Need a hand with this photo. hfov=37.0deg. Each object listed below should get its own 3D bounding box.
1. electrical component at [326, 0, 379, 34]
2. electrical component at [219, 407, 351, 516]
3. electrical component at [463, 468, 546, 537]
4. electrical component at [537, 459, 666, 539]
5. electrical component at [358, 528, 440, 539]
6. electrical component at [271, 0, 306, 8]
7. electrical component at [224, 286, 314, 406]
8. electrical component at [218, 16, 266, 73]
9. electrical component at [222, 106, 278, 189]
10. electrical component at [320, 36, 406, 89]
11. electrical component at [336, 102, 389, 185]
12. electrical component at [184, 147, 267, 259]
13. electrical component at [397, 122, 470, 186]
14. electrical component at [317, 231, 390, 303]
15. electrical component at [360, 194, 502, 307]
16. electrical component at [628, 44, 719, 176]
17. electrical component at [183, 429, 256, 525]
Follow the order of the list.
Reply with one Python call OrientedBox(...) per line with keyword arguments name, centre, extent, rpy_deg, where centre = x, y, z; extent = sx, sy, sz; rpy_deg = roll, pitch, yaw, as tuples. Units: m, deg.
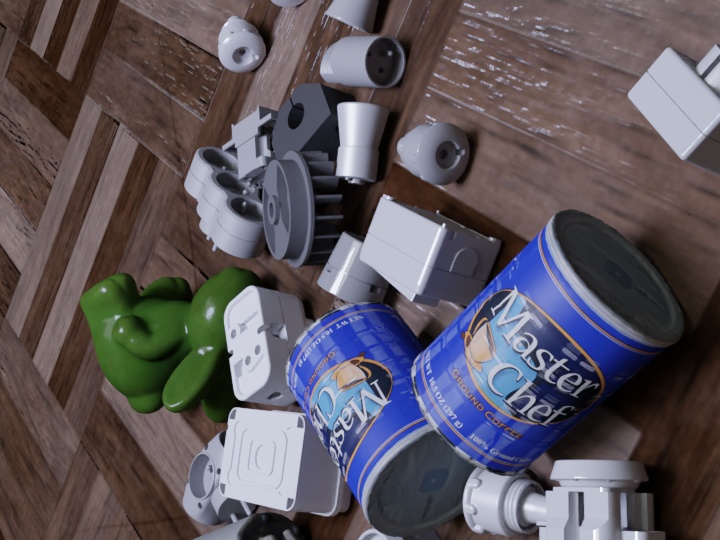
OrientedBox(name="electrical component", centre=(0.000, -0.242, 0.945), extent=(0.045, 0.045, 0.055), rpy_deg=(37, 108, 50))
OrientedBox(name="electrical component", centre=(-0.059, 0.156, 0.885), extent=(0.113, 0.057, 0.078), rpy_deg=(-3, 76, 51))
OrientedBox(name="electrical component", centre=(0.102, 0.152, 0.699), extent=(0.062, 0.048, 0.048), rpy_deg=(2, 80, 45))
OrientedBox(name="electrical component", centre=(0.142, 0.142, 0.639), extent=(0.078, 0.058, 0.057), rpy_deg=(-12, 72, 49))
OrientedBox(name="electrical component", centre=(0.029, 0.205, 0.761), extent=(0.048, 0.055, 0.066), rpy_deg=(-59, 41, 21))
OrientedBox(name="electrical component", centre=(-0.073, -0.295, 1.057), extent=(0.040, 0.040, 0.078), rpy_deg=(-36, 53, 40))
OrientedBox(name="electrical component", centre=(-0.075, 0.067, 0.931), extent=(0.054, 0.059, 0.095), rpy_deg=(-39, 51, 38))
OrientedBox(name="electrical component", centre=(-0.124, -0.236, 1.100), extent=(0.048, 0.048, 0.062), rpy_deg=(-49, 38, 30))
OrientedBox(name="electrical component", centre=(-0.091, -0.114, 1.022), extent=(0.081, 0.042, 0.063), rpy_deg=(-25, 62, 46))
OrientedBox(name="electrical component", centre=(-0.002, -0.180, 0.930), extent=(0.081, 0.043, 0.043), rpy_deg=(16, 91, 52))
OrientedBox(name="electrical component", centre=(0.000, -0.105, 0.908), extent=(0.044, 0.044, 0.065), rpy_deg=(4, 87, 52))
OrientedBox(name="electrical component", centre=(-0.133, -0.053, 1.047), extent=(0.138, 0.052, 0.073), rpy_deg=(56, 131, 44))
OrientedBox(name="electrical component", centre=(0.052, -0.093, 0.837), extent=(0.062, 0.048, 0.048), rpy_deg=(22, 97, 59))
OrientedBox(name="electrical component", centre=(0.000, 0.000, 0.864), extent=(0.055, 0.055, 0.047), rpy_deg=(33, 101, 51))
OrientedBox(name="electrical component", centre=(0.046, -0.013, 0.803), extent=(0.096, 0.062, 0.061), rpy_deg=(32, 104, 51))
OrientedBox(name="electrical component", centre=(0.213, -0.107, 0.637), extent=(0.076, 0.047, 0.065), rpy_deg=(-52, 44, 27))
OrientedBox(name="electrical component", centre=(-0.116, 0.196, 0.954), extent=(0.077, 0.044, 0.079), rpy_deg=(-60, 41, 19))
